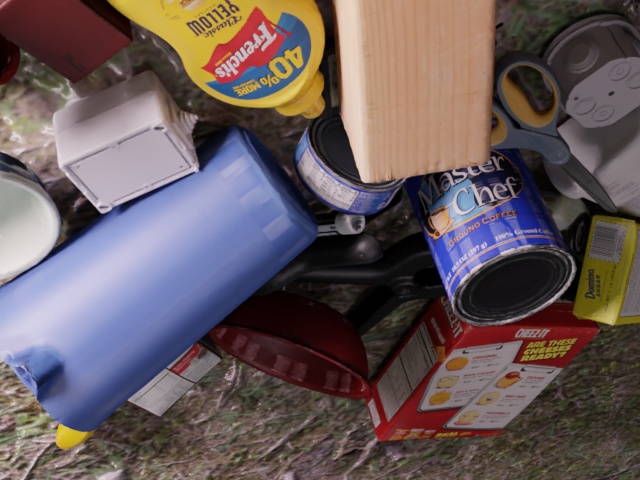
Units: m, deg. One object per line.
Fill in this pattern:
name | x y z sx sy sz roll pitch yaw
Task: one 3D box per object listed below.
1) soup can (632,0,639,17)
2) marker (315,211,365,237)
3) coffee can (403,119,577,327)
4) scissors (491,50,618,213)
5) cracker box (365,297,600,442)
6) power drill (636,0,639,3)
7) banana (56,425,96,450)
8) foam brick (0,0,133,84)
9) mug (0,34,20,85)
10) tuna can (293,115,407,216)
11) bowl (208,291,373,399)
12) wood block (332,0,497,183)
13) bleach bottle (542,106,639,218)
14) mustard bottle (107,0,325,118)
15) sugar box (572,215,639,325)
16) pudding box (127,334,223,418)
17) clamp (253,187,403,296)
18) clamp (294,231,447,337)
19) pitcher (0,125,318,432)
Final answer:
soup can | 0.279 -0.157 0.779 0.068 0.102 0.068 -11 144 -9
marker | -0.014 -0.010 0.854 0.121 0.020 0.020 -5 159 44
coffee can | 0.134 -0.016 0.872 0.102 0.140 0.103 -11 143 -9
scissors | 0.164 -0.068 0.835 0.096 0.016 0.201 -19 137 16
cracker box | 0.165 0.130 1.134 0.164 0.072 0.214 3 138 -27
power drill | 0.232 -0.185 0.652 0.057 0.188 0.185 1 141 -22
banana | -0.238 0.147 1.024 0.069 0.037 0.198 2 142 4
foam brick | -0.162 -0.145 0.657 0.053 0.051 0.078 -31 142 19
mug | -0.239 -0.103 0.629 0.082 0.117 0.093 -29 145 23
tuna can | 0.024 -0.060 0.815 0.086 0.086 0.034 4 140 -27
bowl | -0.019 0.091 0.983 0.162 0.055 0.162 19 162 6
wood block | 0.057 -0.148 0.676 0.090 0.090 0.206 -9 132 -5
bleach bottle | 0.312 -0.053 0.964 0.250 0.068 0.103 20 131 -43
mustard bottle | -0.052 -0.139 0.694 0.096 0.058 0.191 -28 139 18
sugar box | 0.292 0.029 0.994 0.175 0.048 0.093 5 98 -59
pudding box | -0.156 0.108 0.984 0.090 0.039 0.113 -42 138 6
clamp | -0.006 0.001 0.898 0.172 0.120 0.039 -16 107 30
clamp | 0.067 0.029 0.969 0.210 0.036 0.164 -22 145 27
pitcher | -0.124 0.023 0.821 0.243 0.149 0.144 -37 139 7
